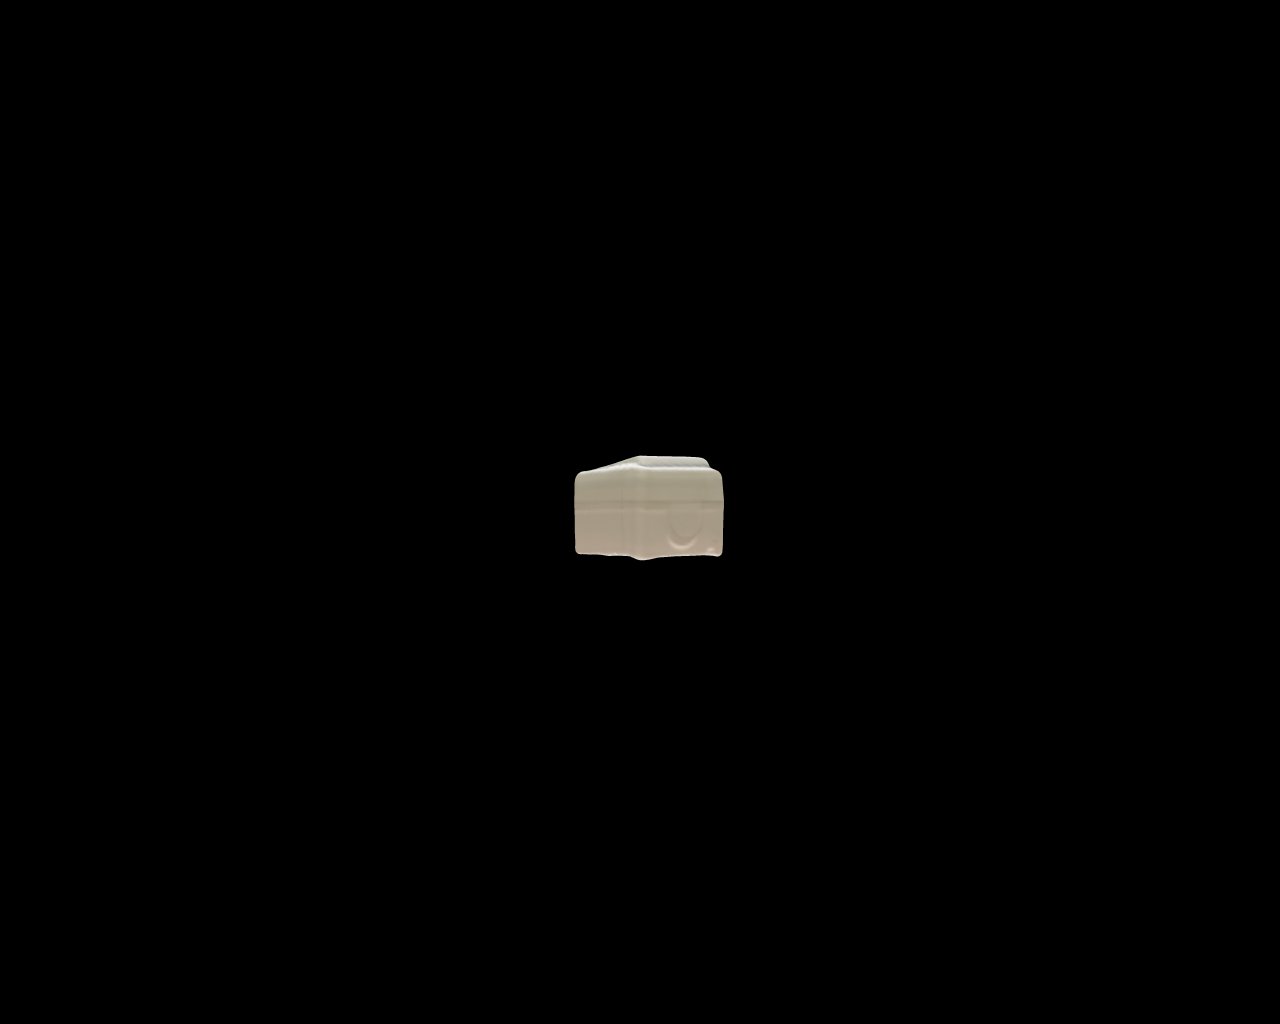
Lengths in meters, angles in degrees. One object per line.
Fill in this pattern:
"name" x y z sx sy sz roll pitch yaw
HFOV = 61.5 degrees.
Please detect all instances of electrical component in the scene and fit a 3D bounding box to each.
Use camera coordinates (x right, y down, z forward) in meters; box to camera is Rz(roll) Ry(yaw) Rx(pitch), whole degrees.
"electrical component" 0.001 -0.003 0.650 0.062 0.061 0.096 0 0 -32
